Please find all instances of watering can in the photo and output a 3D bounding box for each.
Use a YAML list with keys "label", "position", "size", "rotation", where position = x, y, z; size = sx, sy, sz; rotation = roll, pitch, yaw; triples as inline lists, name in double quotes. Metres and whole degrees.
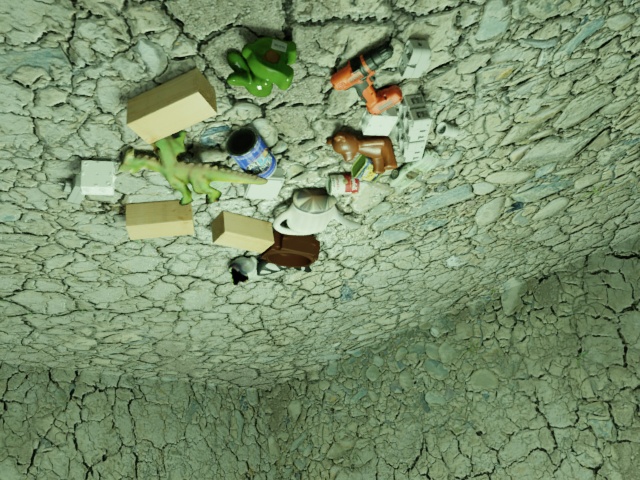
- label: "watering can"
  position: [0.006, -0.093, 1.851]
  size: [0.348, 0.106, 0.219]
  rotation: [-5, 148, -18]

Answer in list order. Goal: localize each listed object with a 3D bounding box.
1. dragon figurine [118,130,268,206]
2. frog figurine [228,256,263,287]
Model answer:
- label: "dragon figurine"
  position: [-0.372, -0.217, 1.452]
  size: [0.409, 0.125, 0.238]
  rotation: [-6, 146, 14]
- label: "frog figurine"
  position: [-0.295, 0.117, 2.130]
  size: [0.162, 0.123, 0.134]
  rotation: [-33, 165, -50]
